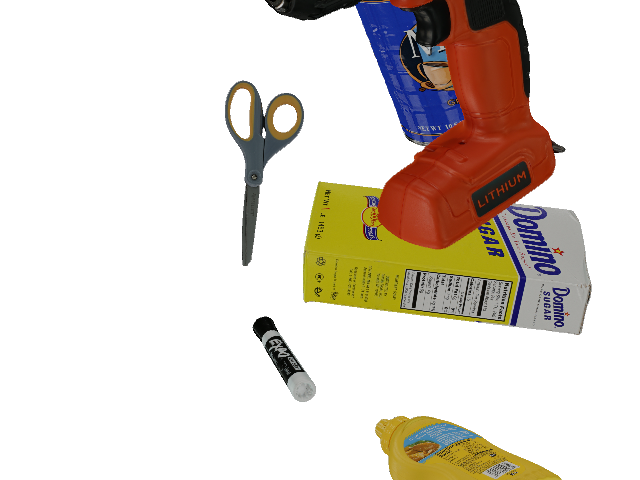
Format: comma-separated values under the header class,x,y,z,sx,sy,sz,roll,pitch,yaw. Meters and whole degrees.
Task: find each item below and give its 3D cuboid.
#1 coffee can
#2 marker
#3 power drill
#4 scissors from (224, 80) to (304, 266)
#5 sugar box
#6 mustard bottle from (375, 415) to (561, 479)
class,x,y,z,sx,sy,sz,roll,pitch,yaw
coffee can,0.089,-0.158,0.817,0.103,0.140,0.103,-18,32,12
marker,-0.031,0.092,0.855,0.020,0.020,0.121,0,21,-20
power drill,0.057,-0.092,0.527,0.184,0.187,0.057,-31,40,-28
scissors,-0.055,-0.078,1.160,0.096,0.202,0.016,-9,-7,-11
sugar box,0.080,0.009,0.689,0.176,0.048,0.093,4,33,4
mustard bottle,0.120,0.208,0.983,0.096,0.058,0.192,-16,25,-36
